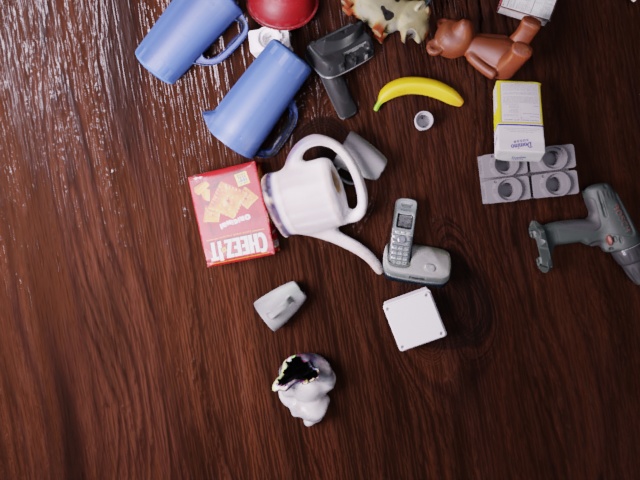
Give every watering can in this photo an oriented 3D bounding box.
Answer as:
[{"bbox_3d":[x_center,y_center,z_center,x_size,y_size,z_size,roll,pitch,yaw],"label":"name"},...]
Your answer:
[{"bbox_3d":[0.003,-0.057,1.128,0.223,0.106,0.343,-13,110,18],"label":"watering can"}]

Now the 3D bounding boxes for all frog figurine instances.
[{"bbox_3d":[-0.024,0.337,1.166,0.137,0.125,0.156,-30,125,-1],"label":"frog figurine"}]
